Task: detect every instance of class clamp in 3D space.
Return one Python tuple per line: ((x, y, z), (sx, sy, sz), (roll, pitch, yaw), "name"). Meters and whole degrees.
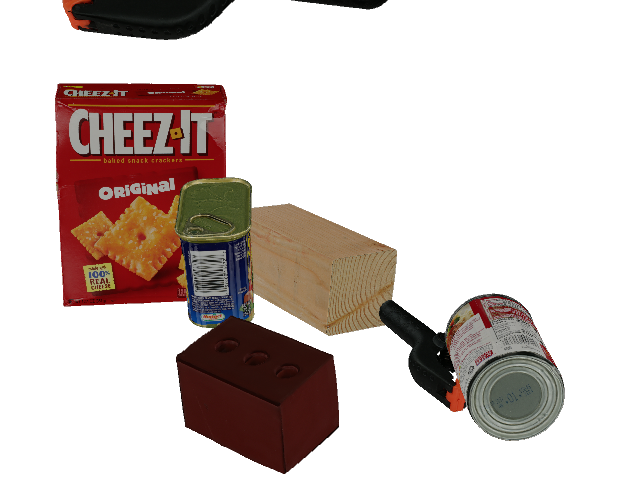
((0.132, 0.105, 1.041), (0.120, 0.039, 0.171), (-7, 30, -8), "clamp")
((-0.067, -0.184, 0.712), (0.210, 0.164, 0.036), (-31, -17, -9), "clamp")

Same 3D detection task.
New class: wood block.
((-0.015, 0.029, 1.230), (0.090, 0.090, 0.206), (-7, 20, -36), "wood block")

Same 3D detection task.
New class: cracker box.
((-0.176, -0.044, 1.060), (0.164, 0.214, 0.072), (-1, 21, -10), "cracker box")

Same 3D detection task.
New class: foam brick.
((-0.036, 0.087, 0.610), (0.078, 0.051, 0.052), (18, 35, 31), "foam brick")

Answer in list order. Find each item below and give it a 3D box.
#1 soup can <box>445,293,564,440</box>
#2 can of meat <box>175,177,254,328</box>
((0.129, 0.088, 0.757), (0.068, 0.068, 0.102), (0, 20, -2), "soup can")
((-0.080, 0.010, 0.840), (0.057, 0.084, 0.102), (-3, 28, -2), "can of meat")
